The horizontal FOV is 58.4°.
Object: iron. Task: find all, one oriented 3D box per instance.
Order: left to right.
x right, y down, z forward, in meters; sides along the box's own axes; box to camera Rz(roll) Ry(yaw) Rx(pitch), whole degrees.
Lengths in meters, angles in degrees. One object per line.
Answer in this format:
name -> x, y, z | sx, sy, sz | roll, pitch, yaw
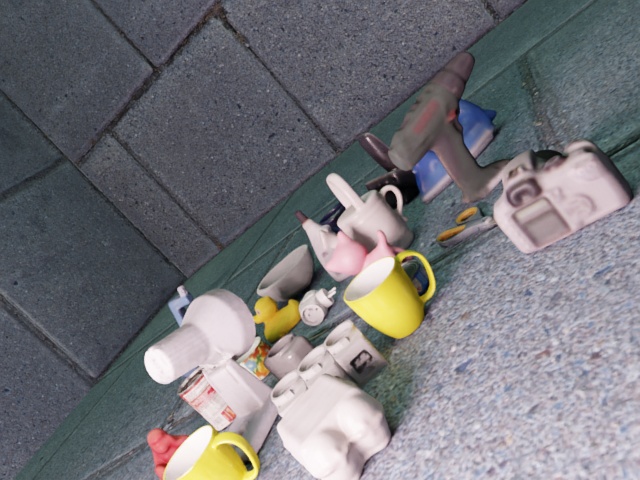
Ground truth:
iron -> 0.258, -0.213, 1.225 | 0.259, 0.141, 0.118 | -47, 12, -22

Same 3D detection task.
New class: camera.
camera -> 0.288, -0.076, 0.711 | 0.143, 0.101, 0.137 | -34, 14, 36

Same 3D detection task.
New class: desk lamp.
desk lamp -> -0.157, 0.205, 0.892 | 0.117, 0.214, 0.203 | -35, 14, 33

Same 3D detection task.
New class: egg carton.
egg carton -> 0.014, 0.212, 0.649 | 0.107, 0.069, 0.150 | -46, 12, -17

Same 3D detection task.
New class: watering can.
watering can -> 0.075, -0.044, 1.081 | 0.173, 0.194, 0.100 | -47, 12, -24

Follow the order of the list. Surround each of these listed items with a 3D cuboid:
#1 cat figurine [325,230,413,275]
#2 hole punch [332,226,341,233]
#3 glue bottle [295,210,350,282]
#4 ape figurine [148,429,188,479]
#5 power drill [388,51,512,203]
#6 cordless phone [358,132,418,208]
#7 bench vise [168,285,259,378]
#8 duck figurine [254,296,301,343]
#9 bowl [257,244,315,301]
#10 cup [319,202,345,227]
cat figurine -> 0.077, 0.028, 1.001 | 0.127, 0.118, 0.067 | -34, 14, 35
hole punch -> 0.076, -0.018, 1.249 | 0.101, 0.091, 0.108 | -46, 12, -19
glue bottle -> 0.011, 0.004, 1.176 | 0.078, 0.173, 0.037 | -36, 13, 30
ape figurine -> -0.256, 0.358, 0.971 | 0.078, 0.092, 0.076 | -46, 12, -17
power drill -> 0.238, -0.181, 0.998 | 0.230, 0.208, 0.075 | -44, 12, -9
cordless phone -> 0.146, -0.170, 1.338 | 0.094, 0.185, 0.147 | -48, 13, -26
bench vise -> -0.258, 0.212, 1.197 | 0.207, 0.220, 0.121 | -42, 11, 2
duck figurine -> -0.095, 0.153, 1.204 | 0.104, 0.086, 0.077 | -40, 12, 12
bowl -> -0.068, 0.092, 1.373 | 0.167, 0.075, 0.167 | -40, 11, 10
cup -> 0.066, -0.041, 1.362 | 0.091, 0.095, 0.118 | -27, 19, 53
